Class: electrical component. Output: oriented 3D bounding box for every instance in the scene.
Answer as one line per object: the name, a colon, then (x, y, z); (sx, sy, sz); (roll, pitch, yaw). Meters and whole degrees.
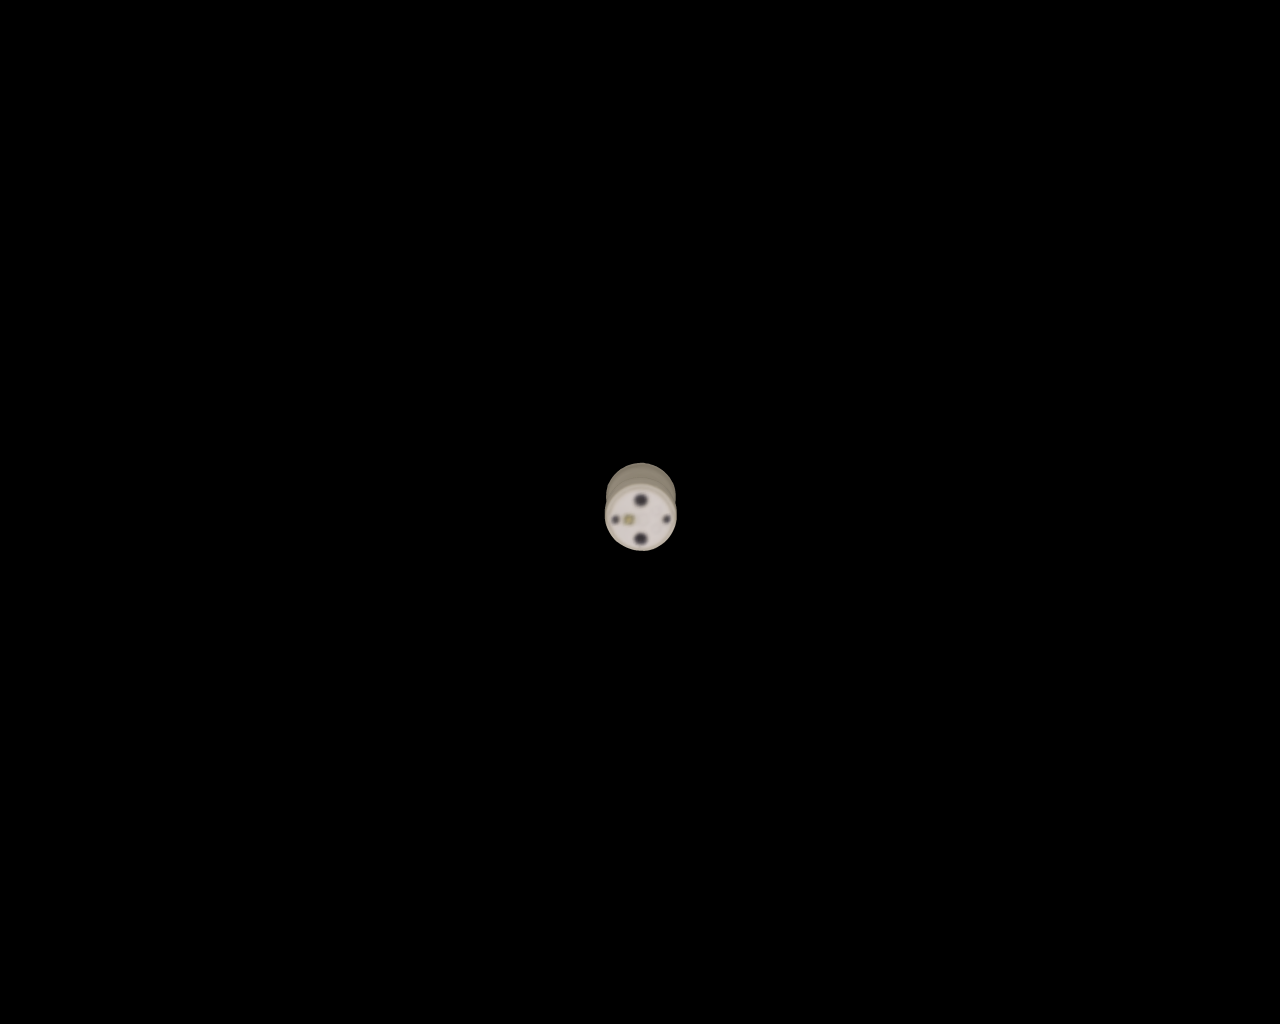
electrical component: (0.001, -0.003, 0.650); (0.045, 0.044, 0.055); (0, 16, 0)
